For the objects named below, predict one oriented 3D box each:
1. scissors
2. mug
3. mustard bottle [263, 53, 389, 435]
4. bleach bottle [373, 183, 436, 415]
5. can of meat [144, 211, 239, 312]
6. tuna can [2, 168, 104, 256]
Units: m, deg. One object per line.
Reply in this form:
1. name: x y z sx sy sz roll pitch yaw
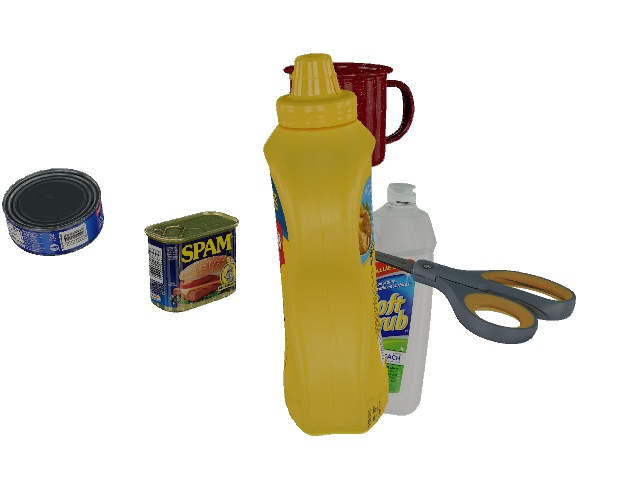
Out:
1. scissors: 0.078 0.033 0.763 0.202 0.016 0.096 11 27 17
2. mug: 0.026 -0.108 0.916 0.117 0.081 0.093 -7 17 -22
3. mustard bottle: 0.003 -0.001 0.561 0.058 0.192 0.096 -2 18 4
4. bleach bottle: 0.072 0.061 1.174 0.103 0.251 0.068 8 15 19
5. can of meat: -0.137 0.022 1.147 0.058 0.084 0.101 19 26 42
6. tuna can: -0.237 -0.025 0.951 0.086 0.034 0.086 0 41 0
